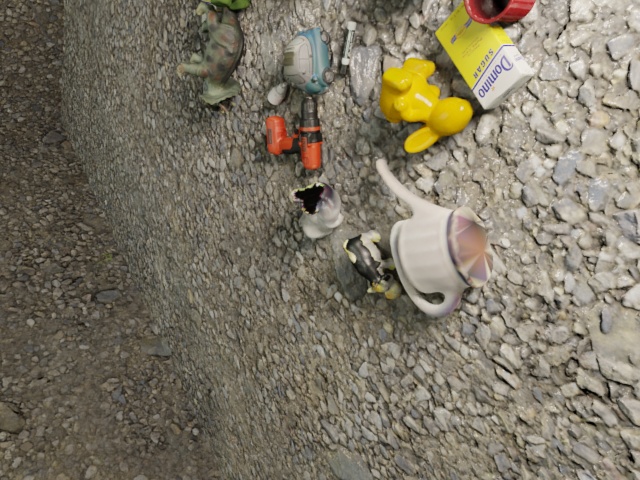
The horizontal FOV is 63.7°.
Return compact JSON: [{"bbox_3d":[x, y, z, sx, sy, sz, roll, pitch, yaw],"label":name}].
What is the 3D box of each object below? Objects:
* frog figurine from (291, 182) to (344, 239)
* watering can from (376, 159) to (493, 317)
[{"bbox_3d":[0.004,-0.066,1.320,0.138,0.124,0.156,25,157,37],"label":"frog figurine"},{"bbox_3d":[0.217,-0.016,1.027,0.222,0.105,0.348,-16,88,52],"label":"watering can"}]
